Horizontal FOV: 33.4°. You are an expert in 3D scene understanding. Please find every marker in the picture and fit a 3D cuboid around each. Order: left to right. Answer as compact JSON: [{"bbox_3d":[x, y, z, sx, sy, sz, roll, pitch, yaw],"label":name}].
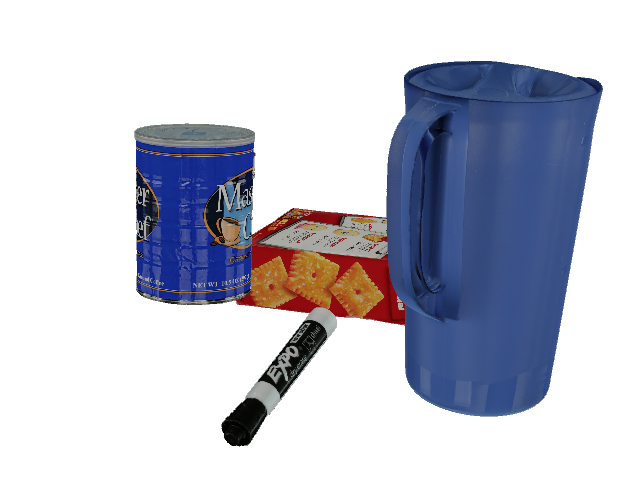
[{"bbox_3d":[-0.023,0.078,0.622,0.020,0.020,0.121,0,29,29],"label":"marker"}]

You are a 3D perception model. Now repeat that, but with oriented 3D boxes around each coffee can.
[{"bbox_3d":[-0.109,-0.025,0.925,0.103,0.140,0.103,2,13,-1],"label":"coffee can"}]

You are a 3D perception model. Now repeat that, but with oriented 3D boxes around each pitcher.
[{"bbox_3d":[0.112,0.000,0.756,0.149,0.243,0.145,1,20,-3],"label":"pitcher"}]

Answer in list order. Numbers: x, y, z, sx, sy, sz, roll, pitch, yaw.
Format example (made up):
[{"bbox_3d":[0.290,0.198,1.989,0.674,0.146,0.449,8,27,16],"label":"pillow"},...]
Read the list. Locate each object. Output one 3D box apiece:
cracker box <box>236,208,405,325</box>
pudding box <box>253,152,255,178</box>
[{"bbox_3d":[0.043,0.026,1.066,0.214,0.072,0.164,7,16,17],"label":"cracker box"},{"bbox_3d":[-0.138,-0.076,1.259,0.090,0.039,0.113,10,31,17],"label":"pudding box"}]
